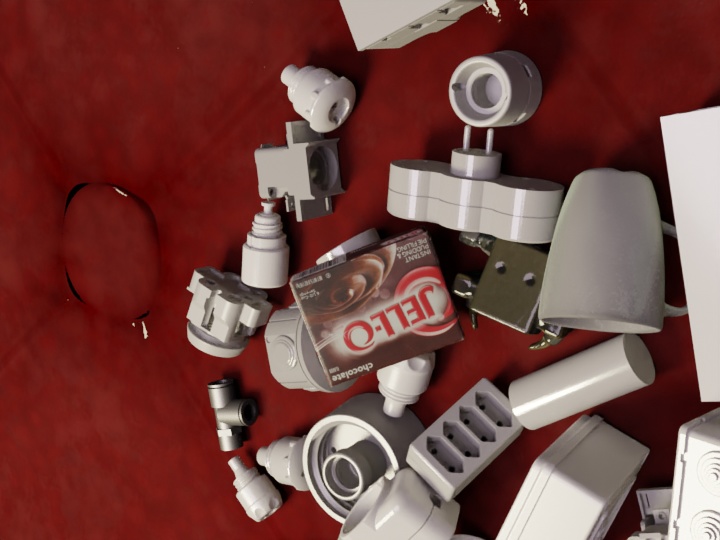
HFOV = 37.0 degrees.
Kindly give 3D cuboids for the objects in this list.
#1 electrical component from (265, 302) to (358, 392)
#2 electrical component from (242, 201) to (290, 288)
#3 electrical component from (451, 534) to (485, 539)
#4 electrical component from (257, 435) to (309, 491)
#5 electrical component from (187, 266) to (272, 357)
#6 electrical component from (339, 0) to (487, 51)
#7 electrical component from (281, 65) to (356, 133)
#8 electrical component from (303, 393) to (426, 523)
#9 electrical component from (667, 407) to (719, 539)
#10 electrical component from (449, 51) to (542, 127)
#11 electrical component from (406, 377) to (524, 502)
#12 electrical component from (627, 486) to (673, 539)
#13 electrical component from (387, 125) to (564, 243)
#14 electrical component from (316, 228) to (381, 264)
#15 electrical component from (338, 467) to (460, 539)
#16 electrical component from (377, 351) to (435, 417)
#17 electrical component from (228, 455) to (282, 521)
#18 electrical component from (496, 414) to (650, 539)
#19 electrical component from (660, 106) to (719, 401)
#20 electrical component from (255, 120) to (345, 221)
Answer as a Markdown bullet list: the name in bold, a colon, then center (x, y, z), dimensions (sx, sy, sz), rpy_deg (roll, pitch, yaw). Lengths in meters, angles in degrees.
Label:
- **electrical component**: center (-0.036, 0.062, 0.892), dimensions (0.051, 0.080, 0.080), rpy_deg (-8, 96, 40)
- **electrical component**: center (-0.081, -0.020, 0.926), dimensions (0.040, 0.040, 0.078), rpy_deg (14, 109, 31)
- **electrical component**: center (0.081, 0.260, 0.849), dimensions (0.064, 0.099, 0.099), rpy_deg (-39, 78, 40)
- **electrical component**: center (-0.065, 0.169, 0.958), dimensions (0.062, 0.048, 0.048), rpy_deg (1, 101, 41)
- **electrical component**: center (-0.121, 0.040, 0.958), dimensions (0.078, 0.058, 0.057), rpy_deg (31, 113, 25)
- **electrical component**: center (0.023, -0.249, 0.792), dimensions (0.089, 0.062, 0.150), rpy_deg (-21, 89, 35)
- **electrical component**: center (-0.038, -0.144, 0.868), dimensions (0.062, 0.048, 0.048), rpy_deg (40, 120, 28)
- **electrical component**: center (0.002, 0.163, 0.900), dimensions (0.108, 0.060, 0.108), rpy_deg (8, 105, 32)
- **electrical component**: center (0.250, 0.139, 0.707), dimensions (0.048, 0.100, 0.099), rpy_deg (15, 109, 44)
- **electrical component**: center (0.097, -0.130, 0.778), dimensions (0.055, 0.047, 0.055), rpy_deg (8, 105, 32)
- **electrical component**: center (0.081, 0.138, 0.840), dimensions (0.047, 0.083, 0.075), rpy_deg (44, 159, 18)
- **electrical component**: center (0.221, 0.197, 0.760), dimensions (0.042, 0.064, 0.081), rpy_deg (-13, 93, 34)
- **electrical component**: center (0.085, -0.069, 0.796), dimensions (0.138, 0.052, 0.073), rpy_deg (14, 108, 31)
- **electrical component**: center (0.000, 0.000, 0.869), dimensions (0.055, 0.055, 0.047), rpy_deg (-32, 86, 35)
- **electrical component**: center (0.025, 0.204, 0.841), dimensions (0.059, 0.053, 0.095), rpy_deg (39, 116, -5)
- **electrical component**: center (0.034, 0.089, 0.872), dimensions (0.043, 0.043, 0.062), rpy_deg (27, 116, 26)
- **electrical component**: center (-0.100, 0.199, 0.993), dimensions (0.061, 0.035, 0.035), rpy_deg (52, 123, 15)
- **electrical component**: center (0.150, 0.173, 0.775), dimensions (0.056, 0.109, 0.108), rpy_deg (31, 116, 22)
- **electrical component**: center (0.265, -0.015, 0.683), dimensions (0.105, 0.060, 0.186), rpy_deg (-6, 97, 35)
- **electrical component**: center (-0.052, -0.083, 0.892), dimensions (0.064, 0.042, 0.081), rpy_deg (1, 101, 36)
